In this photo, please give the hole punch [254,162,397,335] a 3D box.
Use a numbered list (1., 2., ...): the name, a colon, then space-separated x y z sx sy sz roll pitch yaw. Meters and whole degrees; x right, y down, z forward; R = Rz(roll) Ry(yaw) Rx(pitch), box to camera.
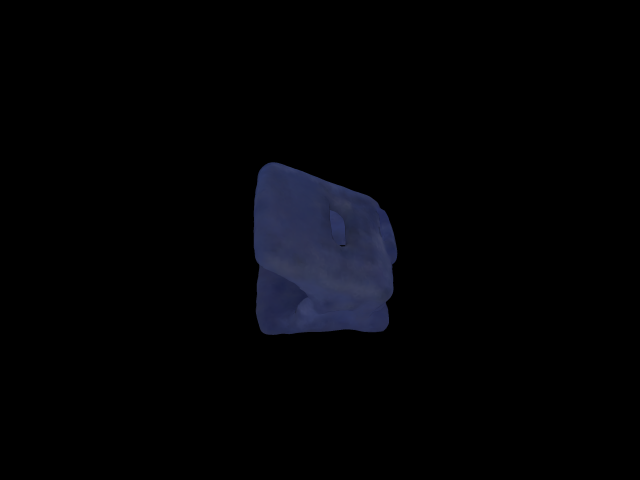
1. hole punch: 0.004 0.001 0.400 0.101 0.091 0.108 -2 43 -2
